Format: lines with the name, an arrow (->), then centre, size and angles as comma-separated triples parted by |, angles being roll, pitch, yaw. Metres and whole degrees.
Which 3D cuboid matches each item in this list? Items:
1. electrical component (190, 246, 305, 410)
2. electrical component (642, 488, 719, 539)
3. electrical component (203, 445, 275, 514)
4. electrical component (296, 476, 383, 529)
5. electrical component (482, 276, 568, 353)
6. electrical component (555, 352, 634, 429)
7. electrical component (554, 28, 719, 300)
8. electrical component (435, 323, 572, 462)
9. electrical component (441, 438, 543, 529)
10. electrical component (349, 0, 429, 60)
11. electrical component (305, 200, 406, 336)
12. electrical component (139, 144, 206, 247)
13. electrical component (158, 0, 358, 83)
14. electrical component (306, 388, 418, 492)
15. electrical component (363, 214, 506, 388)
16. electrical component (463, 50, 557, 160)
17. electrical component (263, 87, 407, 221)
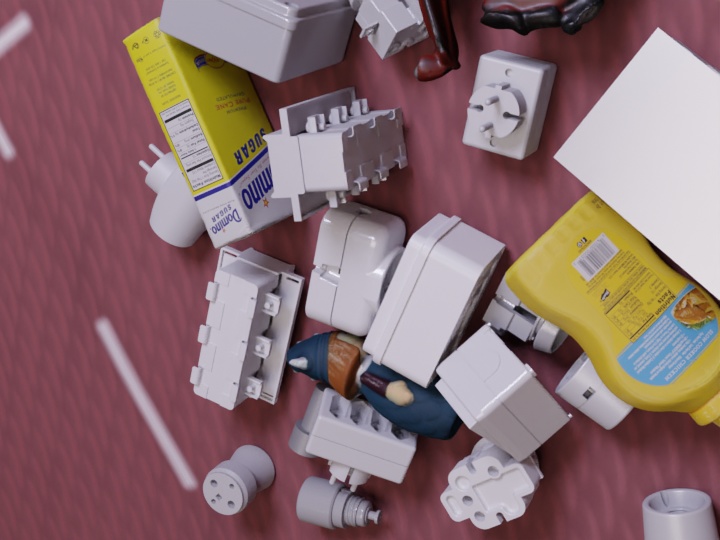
electrical component -> -0.100, 0.051, 0.910 | 0.079, 0.063, 0.121 | 22, 114, 18
electrical component -> 0.238, 0.193, 0.798 | 0.055, 0.055, 0.047 | -5, 100, 27
electrical component -> -0.108, 0.188, 0.962 | 0.045, 0.055, 0.045 | 8, 109, 23
electrical component -> -0.019, 0.205, 0.932 | 0.078, 0.040, 0.040 | 10, 110, 23
electrical component -> 0.131, 0.030, 0.803 | 0.055, 0.048, 0.066 | 34, 118, 21
electrical component -> 0.180, 0.084, 0.791 | 0.047, 0.055, 0.055 | 39, 119, 6
electrical component -> 0.237, -0.055, 0.699 | 0.186, 0.060, 0.105 | 44, 113, 16
electrical component -> 0.107, 0.097, 0.800 | 0.061, 0.096, 0.061 | -42, 45, 2
electrical component -> 0.109, 0.163, 0.848 | 0.078, 0.057, 0.058 | -30, 92, 30
electrical component -> 0.022, -0.192, 0.779 | 0.055, 0.066, 0.048 | 55, 156, 9
electrical component -> 0.000, 0.000, 0.850 | 0.059, 0.054, 0.095 | 20, 113, 19
electrical component -> -0.153, -0.073, 0.906 | 0.079, 0.044, 0.077 | 42, 119, 8
electrical component -> -0.073, -0.189, 0.794 | 0.109, 0.109, 0.056 | 27, 118, 16
electrical component -> -0.003, 0.151, 0.890 | 0.083, 0.047, 0.075 | 19, 115, -3
electrical component -> 0.056, 0.022, 0.817 | 0.057, 0.078, 0.113 | 29, 116, 12
electrical component -> 0.099, -0.113, 0.753 | 0.047, 0.077, 0.065 | 19, 113, 20
electrical component -> -0.013, -0.088, 0.790 | 0.063, 0.121, 0.078 | -1, 106, 23
